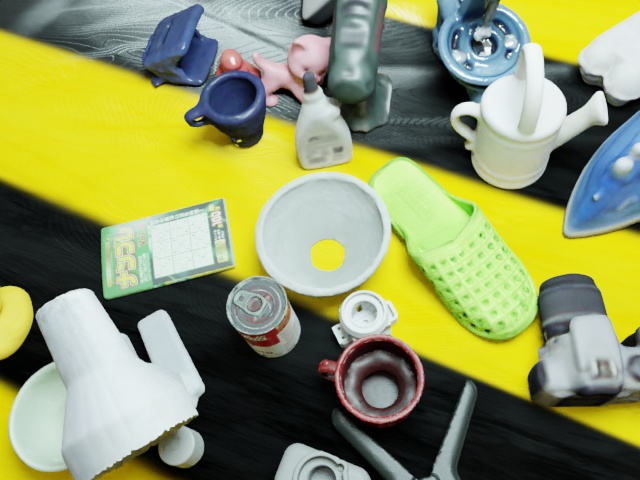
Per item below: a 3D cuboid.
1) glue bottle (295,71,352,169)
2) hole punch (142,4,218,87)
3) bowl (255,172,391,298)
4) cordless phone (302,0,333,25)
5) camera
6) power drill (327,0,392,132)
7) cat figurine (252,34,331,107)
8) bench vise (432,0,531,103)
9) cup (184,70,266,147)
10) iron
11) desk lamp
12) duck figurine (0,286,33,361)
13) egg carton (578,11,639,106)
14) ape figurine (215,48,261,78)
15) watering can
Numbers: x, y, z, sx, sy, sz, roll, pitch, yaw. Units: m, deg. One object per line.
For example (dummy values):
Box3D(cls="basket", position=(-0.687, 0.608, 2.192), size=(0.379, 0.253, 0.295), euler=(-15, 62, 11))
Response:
Box3D(cls="glue bottle", position=(-0.002, -0.156, 0.743), size=(0.078, 0.173, 0.037), euler=(-9, 63, 3))
Box3D(cls="hole punch", position=(-0.225, -0.304, 0.892), size=(0.101, 0.091, 0.109), euler=(7, 65, 11))
Box3D(cls="bowl", position=(0.007, 0.003, 0.719), size=(0.167, 0.075, 0.167), euler=(-3, 64, 6))
Box3D(cls="cordless phone", position=(0.010, -0.441, 0.876), size=(0.094, 0.185, 0.147), euler=(-1, 64, 7))
Box3D(cls="camera", position=(0.297, 0.104, 0.616), size=(0.143, 0.101, 0.137), euler=(-4, 63, 6))
Box3D(cls="power drill", position=(0.056, -0.257, 0.765), size=(0.075, 0.209, 0.229), euler=(4, 64, 10))
Box3D(cls="cat figurine", position=(-0.035, -0.254, 0.827), size=(0.127, 0.118, 0.067), euler=(1, 64, 8))
Box3D(cls="bench vise", position=(0.196, -0.296, 0.760), size=(0.121, 0.220, 0.207), euler=(-32, 64, -8))
Box3D(cls="cup", position=(-0.125, -0.171, 0.810), size=(0.118, 0.095, 0.091), euler=(-24, 63, -4))
Box3D(cls="iron", position=(0.400, -0.110, 0.685), size=(0.258, 0.141, 0.118), euler=(-38, 65, -11))
Box3D(cls="desk lamp", position=(-0.203, 0.148, 0.596), size=(0.118, 0.214, 0.203), euler=(-31, 64, -8))
Box3D(cls="duck figurine", position=(-0.419, 0.097, 0.722), size=(0.077, 0.086, 0.104), euler=(0, 64, 8))
Box3D(cls="egg carton", position=(0.441, -0.254, 0.792), size=(0.150, 0.069, 0.107), euler=(-33, 64, -9))
Box3D(cls="ape figurine", position=(-0.125, -0.242, 0.847), size=(0.078, 0.092, 0.076), euler=(-21, 63, -3))
Box3D(cls="watering can", position=(0.253, -0.156, 0.697), size=(0.173, 0.194, 0.101), euler=(-15, 63, 0))
